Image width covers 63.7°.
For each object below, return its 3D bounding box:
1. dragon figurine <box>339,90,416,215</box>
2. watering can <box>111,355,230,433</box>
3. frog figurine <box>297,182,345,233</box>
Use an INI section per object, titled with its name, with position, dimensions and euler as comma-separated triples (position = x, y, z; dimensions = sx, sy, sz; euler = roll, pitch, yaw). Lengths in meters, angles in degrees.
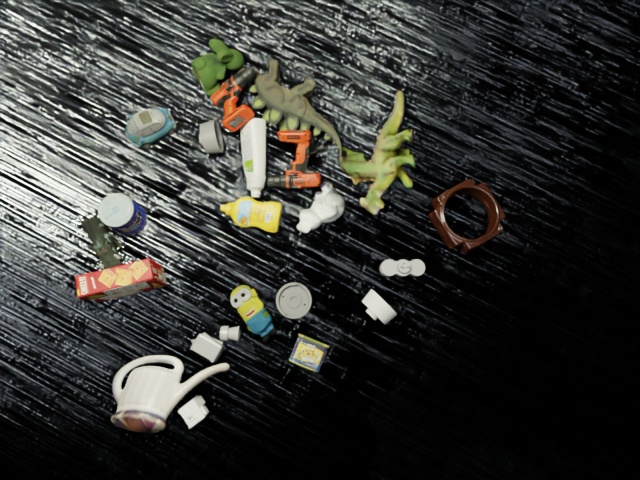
[dragon figurine]
position = 0.181, -0.280, 1.679
dimensions = 0.242, 0.415, 0.121
euler = -7, -13, 5
[watering can]
position = -0.441, 0.429, 1.455
dimensions = 0.347, 0.230, 0.101
euler = -2, -43, 13
[frog figurine]
position = 0.005, -0.081, 1.602
dimensions = 0.121, 0.163, 0.136
euler = 38, -32, -23
